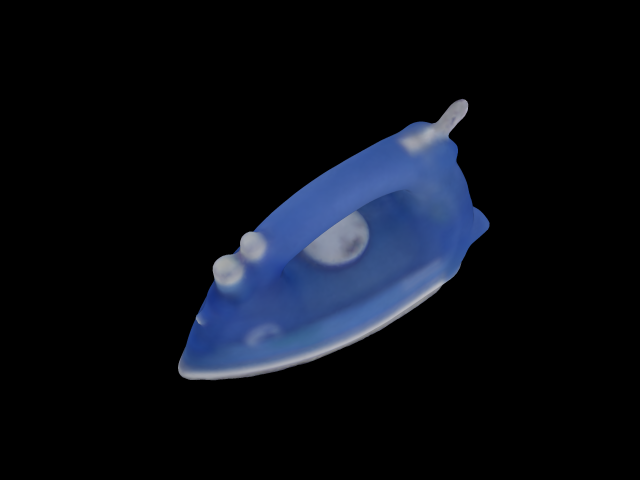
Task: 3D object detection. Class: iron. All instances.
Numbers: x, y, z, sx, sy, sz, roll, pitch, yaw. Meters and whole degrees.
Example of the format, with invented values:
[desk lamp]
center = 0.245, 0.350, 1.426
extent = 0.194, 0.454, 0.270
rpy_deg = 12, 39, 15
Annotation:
[iron]
center = 0.004, 0.001, 0.400
extent = 0.259, 0.141, 0.118
rpy_deg = -32, 64, -18
